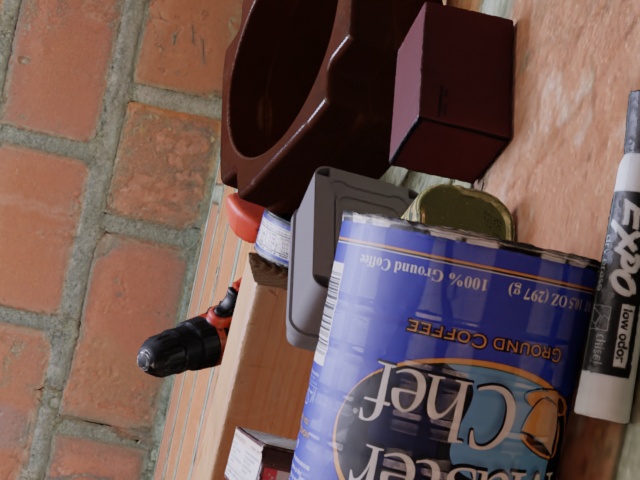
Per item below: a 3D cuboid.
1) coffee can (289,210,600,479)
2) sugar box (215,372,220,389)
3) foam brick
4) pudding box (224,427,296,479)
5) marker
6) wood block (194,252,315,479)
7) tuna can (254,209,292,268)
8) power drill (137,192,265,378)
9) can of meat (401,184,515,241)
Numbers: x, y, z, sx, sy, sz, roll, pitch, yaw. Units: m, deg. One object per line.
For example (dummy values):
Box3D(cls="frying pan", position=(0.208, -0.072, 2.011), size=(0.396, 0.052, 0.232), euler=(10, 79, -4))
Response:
Box3D(cls="coffee can", position=(0.044, 0.067, 0.415), size=(0.103, 0.102, 0.140), euler=(-169, 91, -80))
Box3D(cls="sugar box", position=(-0.040, 0.091, 0.946), size=(0.176, 0.048, 0.093), euler=(-58, 19, 28))
Box3D(cls="foam brick", position=(0.071, -0.080, 0.581), size=(0.051, 0.053, 0.078), euler=(120, 160, -62))
Box3D(cls="pudding box", position=(-0.005, 0.142, 0.637), size=(0.114, 0.090, 0.039), euler=(152, 131, -77))
Box3D(cls="marker", position=(0.109, 0.003, 0.373), size=(0.020, 0.020, 0.121), euler=(166, 115, -79))
Box3D(cls="wood block", position=(-0.033, 0.125, 0.812), size=(0.090, 0.090, 0.206), euler=(-115, 38, -74))
Box3D(cls="tuna can", position=(-0.005, 0.001, 0.816), size=(0.086, 0.086, 0.034), euler=(-117, 41, -74))
Box3D(cls="power drill", position=(-0.077, 0.041, 0.999), size=(0.057, 0.184, 0.188), euler=(42, 125, 26))
Box3D(cls="can of meat", position=(0.056, 0.034, 0.529), size=(0.084, 0.057, 0.102), euler=(123, 156, -57))
